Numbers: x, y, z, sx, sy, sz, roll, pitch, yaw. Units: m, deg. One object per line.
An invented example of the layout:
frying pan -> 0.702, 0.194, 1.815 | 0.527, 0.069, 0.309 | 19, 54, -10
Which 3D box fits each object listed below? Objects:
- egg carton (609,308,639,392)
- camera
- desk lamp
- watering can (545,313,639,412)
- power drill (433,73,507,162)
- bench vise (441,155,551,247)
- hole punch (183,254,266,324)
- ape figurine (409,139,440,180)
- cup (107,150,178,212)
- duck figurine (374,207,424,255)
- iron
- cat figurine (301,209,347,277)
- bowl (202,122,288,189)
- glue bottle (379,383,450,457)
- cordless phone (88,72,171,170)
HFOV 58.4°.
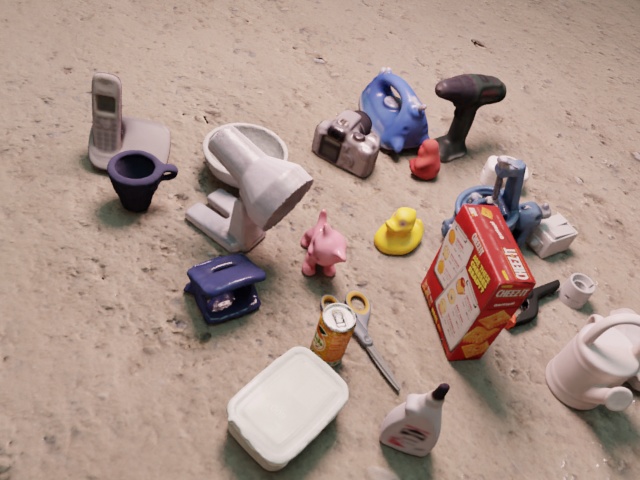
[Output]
egg carton -> 0.559, 0.194, 1.016 | 0.107, 0.069, 0.150 | 24, 46, 6
camera -> 0.076, -0.229, 1.246 | 0.143, 0.101, 0.137 | 30, 47, 12
desk lamp -> -0.124, -0.077, 0.969 | 0.203, 0.213, 0.118 | 34, 48, 16
watering can -> 0.451, 0.188, 0.903 | 0.101, 0.194, 0.172 | 0, 48, -16
power drill -> 0.314, -0.282, 1.288 | 0.230, 0.208, 0.075 | -23, 58, -32
bench vise -> 0.356, -0.081, 1.106 | 0.208, 0.220, 0.121 | -15, 54, -27
hole punch -> -0.153, 0.065, 0.916 | 0.109, 0.091, 0.101 | -18, 55, -29
ape figurine -> 0.233, -0.183, 1.254 | 0.076, 0.092, 0.078 | 38, 50, 19
cup -> -0.313, -0.099, 1.018 | 0.118, 0.095, 0.091 | -5, 50, -20
duck figurine -> 0.159, -0.026, 1.092 | 0.105, 0.086, 0.077 | -17, 55, -29
iron -> 0.168, -0.320, 1.328 | 0.119, 0.141, 0.257 | -11, 52, -24
cat figurine -> 0.009, 0.004, 1.000 | 0.067, 0.118, 0.127 | 4, 47, -12
bowl -> -0.149, -0.153, 1.129 | 0.167, 0.075, 0.167 | 8, 47, -9
glue bottle -> 0.139, 0.239, 0.781 | 0.078, 0.173, 0.037 | 16, 46, 0
cordless phone -> -0.348, -0.211, 1.049 | 0.148, 0.185, 0.094 | 6, 47, -10
